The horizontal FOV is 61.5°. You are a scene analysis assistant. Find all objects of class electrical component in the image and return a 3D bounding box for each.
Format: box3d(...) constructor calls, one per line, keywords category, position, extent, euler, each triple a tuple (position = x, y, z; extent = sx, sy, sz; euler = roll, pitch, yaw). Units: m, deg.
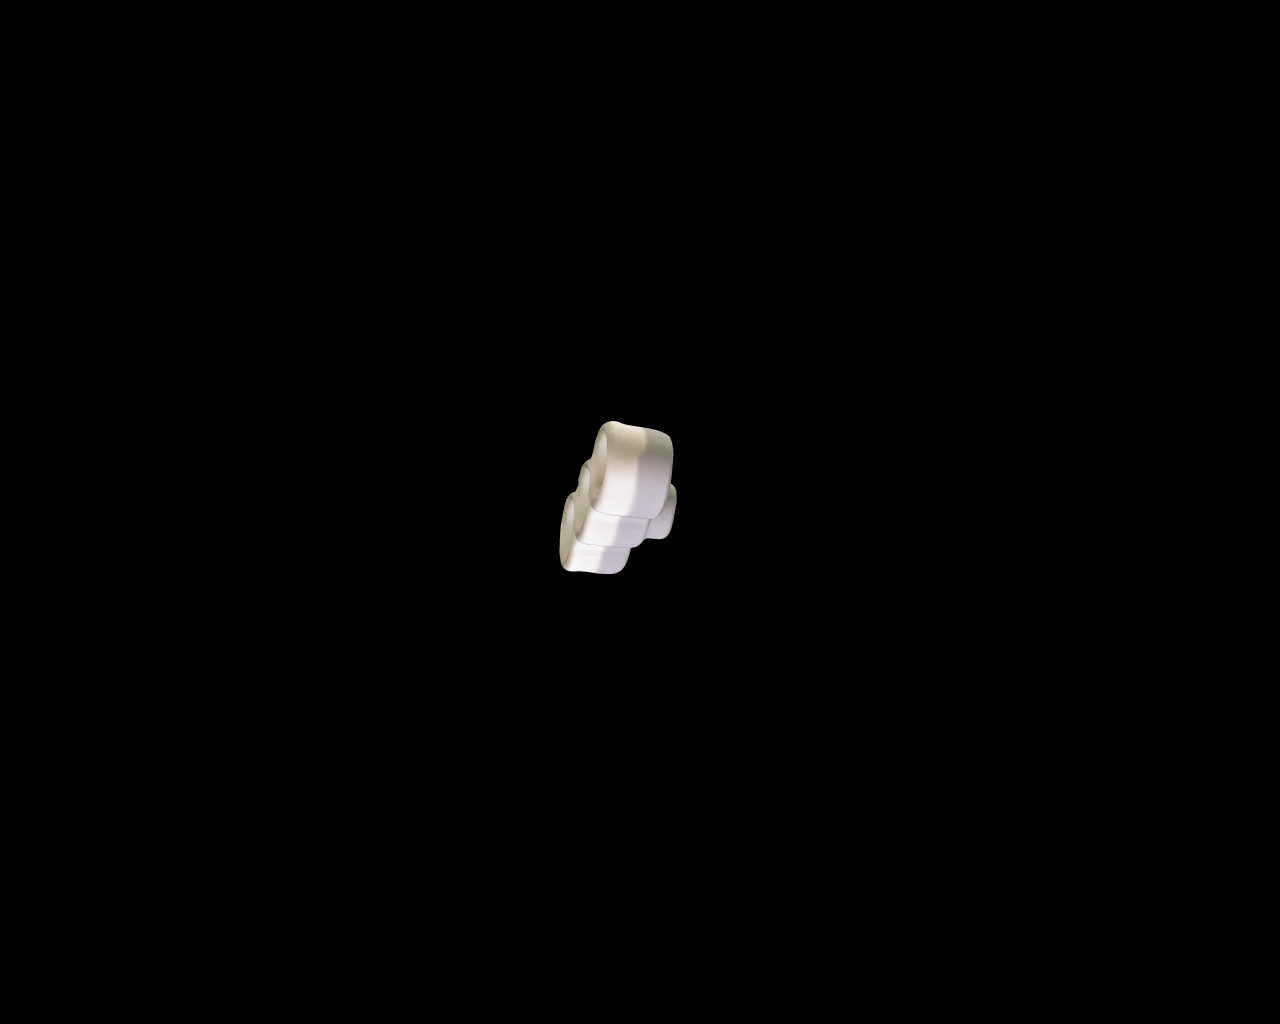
box3d(category="electrical component", position=(0.001, -0.003, 0.650), extent=(0.074, 0.052, 0.138), euler=(7, -27, -14))
